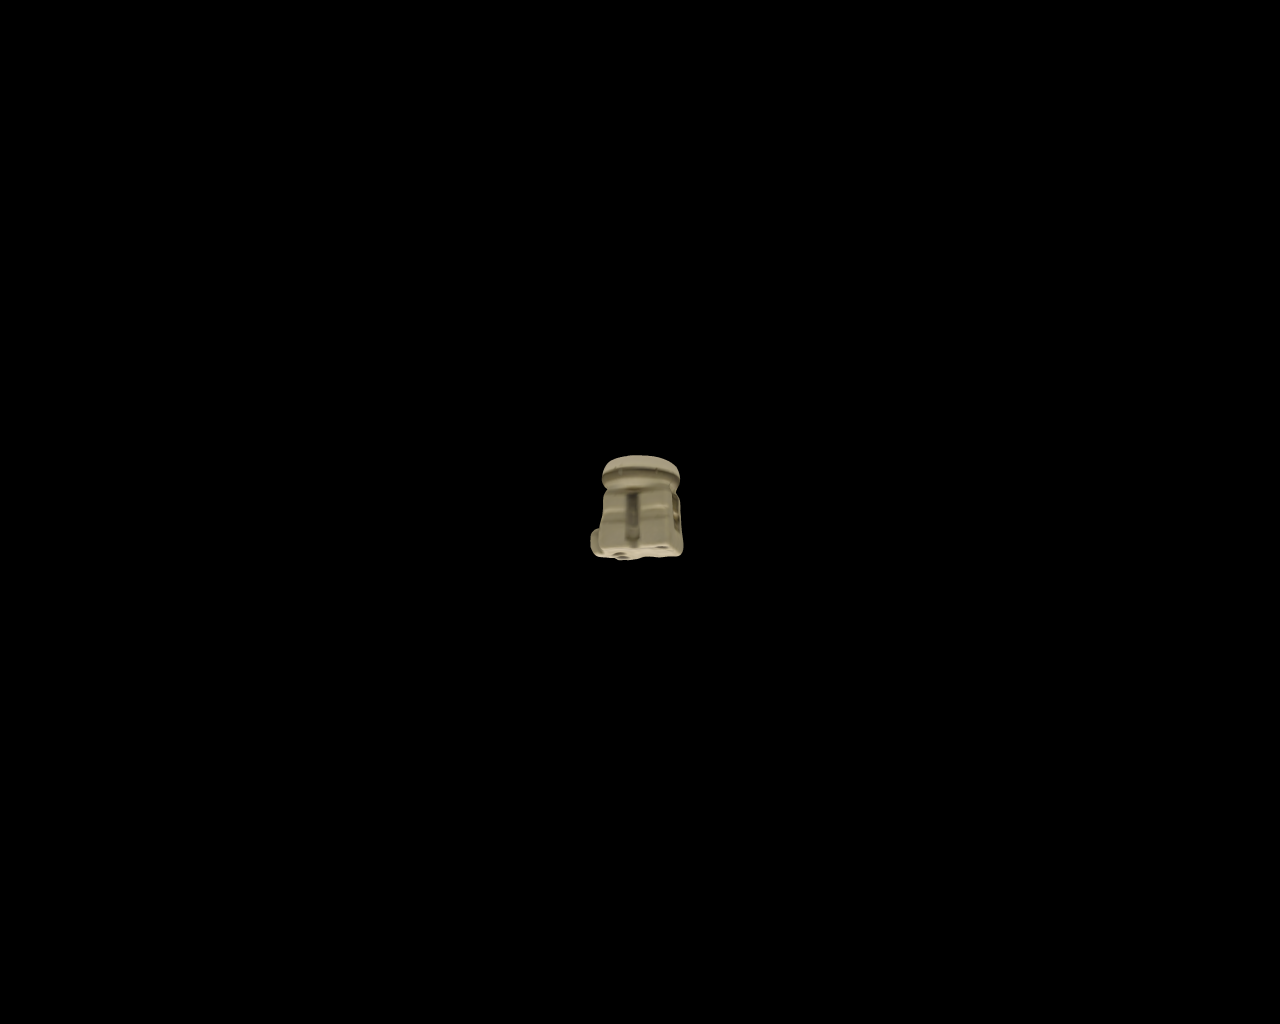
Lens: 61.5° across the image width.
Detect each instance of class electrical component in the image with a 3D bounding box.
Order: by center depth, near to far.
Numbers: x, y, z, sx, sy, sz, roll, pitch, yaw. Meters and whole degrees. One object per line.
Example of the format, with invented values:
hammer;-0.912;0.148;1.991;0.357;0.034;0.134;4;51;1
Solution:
electrical component;0.001;-0.003;0.650;0.066;0.055;0.048;-4;-15;14
